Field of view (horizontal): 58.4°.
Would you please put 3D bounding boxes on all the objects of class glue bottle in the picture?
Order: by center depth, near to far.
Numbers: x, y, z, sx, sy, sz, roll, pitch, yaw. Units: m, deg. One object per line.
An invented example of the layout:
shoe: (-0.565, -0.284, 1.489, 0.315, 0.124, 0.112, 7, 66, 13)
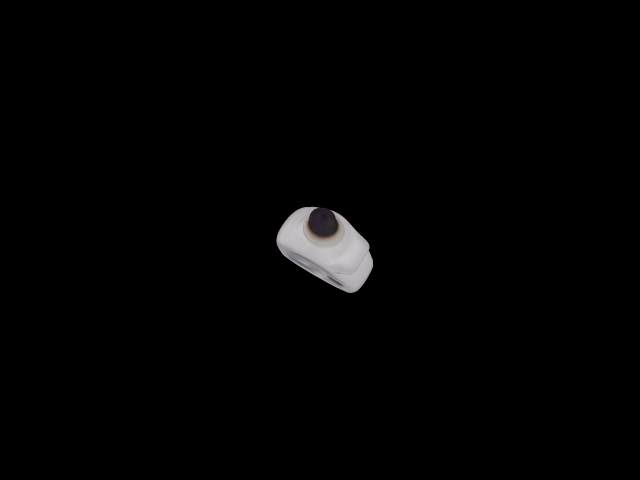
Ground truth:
glue bottle: (0.004, 0.001, 0.400, 0.078, 0.173, 0.037, 31, 83, 5)
